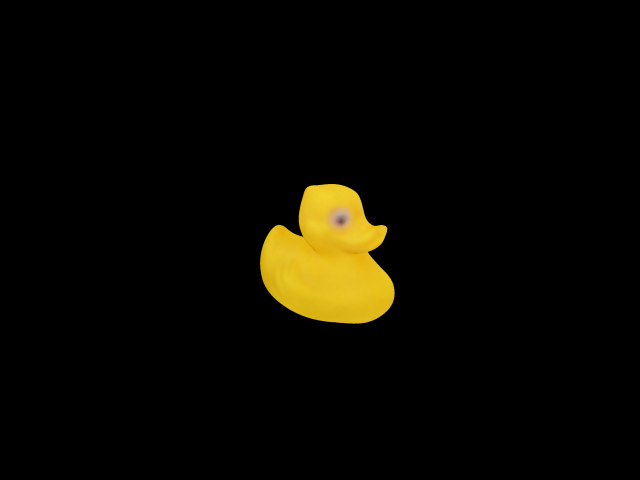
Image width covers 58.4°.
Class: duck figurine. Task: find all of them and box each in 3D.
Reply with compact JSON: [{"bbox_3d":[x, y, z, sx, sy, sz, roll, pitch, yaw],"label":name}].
[{"bbox_3d":[0.004,0.001,0.400,0.104,0.086,0.078,18,32,32],"label":"duck figurine"}]
